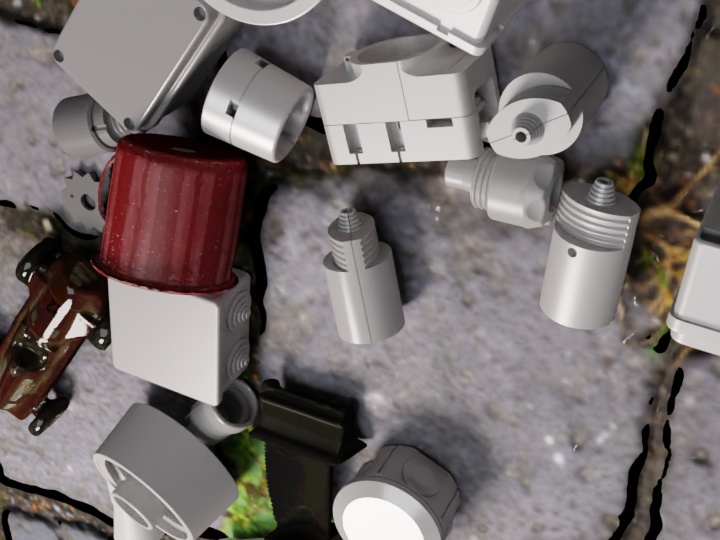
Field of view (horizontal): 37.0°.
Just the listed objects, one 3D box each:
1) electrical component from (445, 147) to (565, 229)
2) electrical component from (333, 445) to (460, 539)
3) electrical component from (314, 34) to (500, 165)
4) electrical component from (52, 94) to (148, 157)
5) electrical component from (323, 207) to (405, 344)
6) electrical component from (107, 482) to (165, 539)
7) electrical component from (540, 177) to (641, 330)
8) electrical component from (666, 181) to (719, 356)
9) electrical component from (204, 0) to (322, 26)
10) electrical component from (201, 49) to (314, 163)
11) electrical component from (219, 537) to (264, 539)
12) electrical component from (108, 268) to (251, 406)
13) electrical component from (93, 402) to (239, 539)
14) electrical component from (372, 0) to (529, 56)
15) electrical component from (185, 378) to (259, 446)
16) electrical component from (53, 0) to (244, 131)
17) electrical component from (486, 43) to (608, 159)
[{"bbox_3d":[0.078,-0.048,0.593,0.062,0.043,0.043,15,124,22],"label":"electrical component"},{"bbox_3d":[0.026,0.165,0.743,0.080,0.051,0.080,14,123,21],"label":"electrical component"},{"bbox_3d":[0.027,-0.094,0.589,0.089,0.050,0.055,1,118,29],"label":"electrical component"},{"bbox_3d":[-0.163,-0.096,0.698,0.078,0.040,0.040,-4,115,30],"label":"electrical component"},{"bbox_3d":[0.000,0.000,0.664,0.043,0.043,0.081,3,119,27],"label":"electrical component"},{"bbox_3d":[-0.185,0.188,0.879,0.044,0.044,0.065,4,115,27],"label":"electrical component"},{"bbox_3d":[0.126,-0.013,0.588,0.043,0.043,0.081,17,124,19],"label":"electrical component"},{"bbox_3d":[0.213,0.002,0.508,0.109,0.109,0.056,18,122,19],"label":"electrical component"},{"bbox_3d":[-0.044,-0.190,0.565,0.108,0.060,0.108,13,123,22],"label":"electrical component"},{"bbox_3d":[-0.059,-0.095,0.634,0.047,0.055,0.055,28,127,8],"label":"electrical component"},{"bbox_3d":[-0.091,0.232,0.854,0.046,0.040,0.040,-14,110,29],"label":"electrical component"},{"bbox_3d":[-0.124,0.035,0.749,0.100,0.048,0.099,18,125,19],"label":"electrical component"},{"bbox_3d":[-0.151,0.158,0.805,0.108,0.060,0.108,31,151,20],"label":"electrical component"},{"bbox_3d":[0.044,-0.160,0.511,0.100,0.099,0.048,31,141,10],"label":"electrical component"},{"bbox_3d":[-0.102,0.104,0.785,0.040,0.040,0.046,48,134,-4],"label":"electrical component"},{"bbox_3d":[-0.121,-0.146,0.635,0.078,0.057,0.113,44,129,-1],"label":"electrical component"},{"bbox_3d":[0.093,-0.081,0.541,0.043,0.081,0.043,13,123,22],"label":"electrical component"}]
